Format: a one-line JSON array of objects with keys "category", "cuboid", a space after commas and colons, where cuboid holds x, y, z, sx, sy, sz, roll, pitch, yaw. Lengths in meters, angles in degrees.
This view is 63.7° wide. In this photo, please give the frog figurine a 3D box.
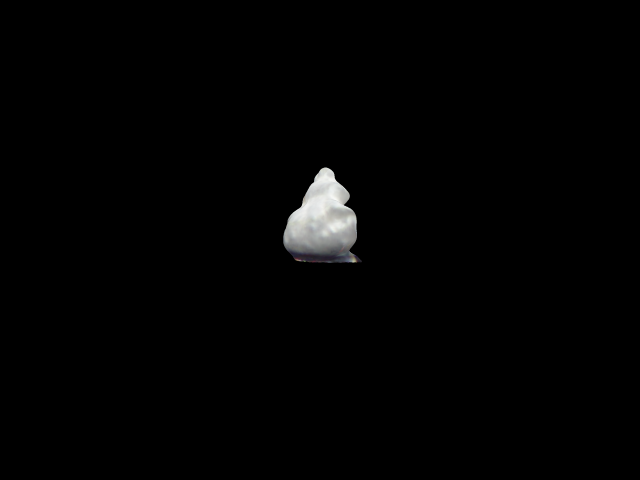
[{"category": "frog figurine", "cuboid": [0.003, -0.043, 0.850, 0.123, 0.160, 0.137, 1, -1, -34]}]
